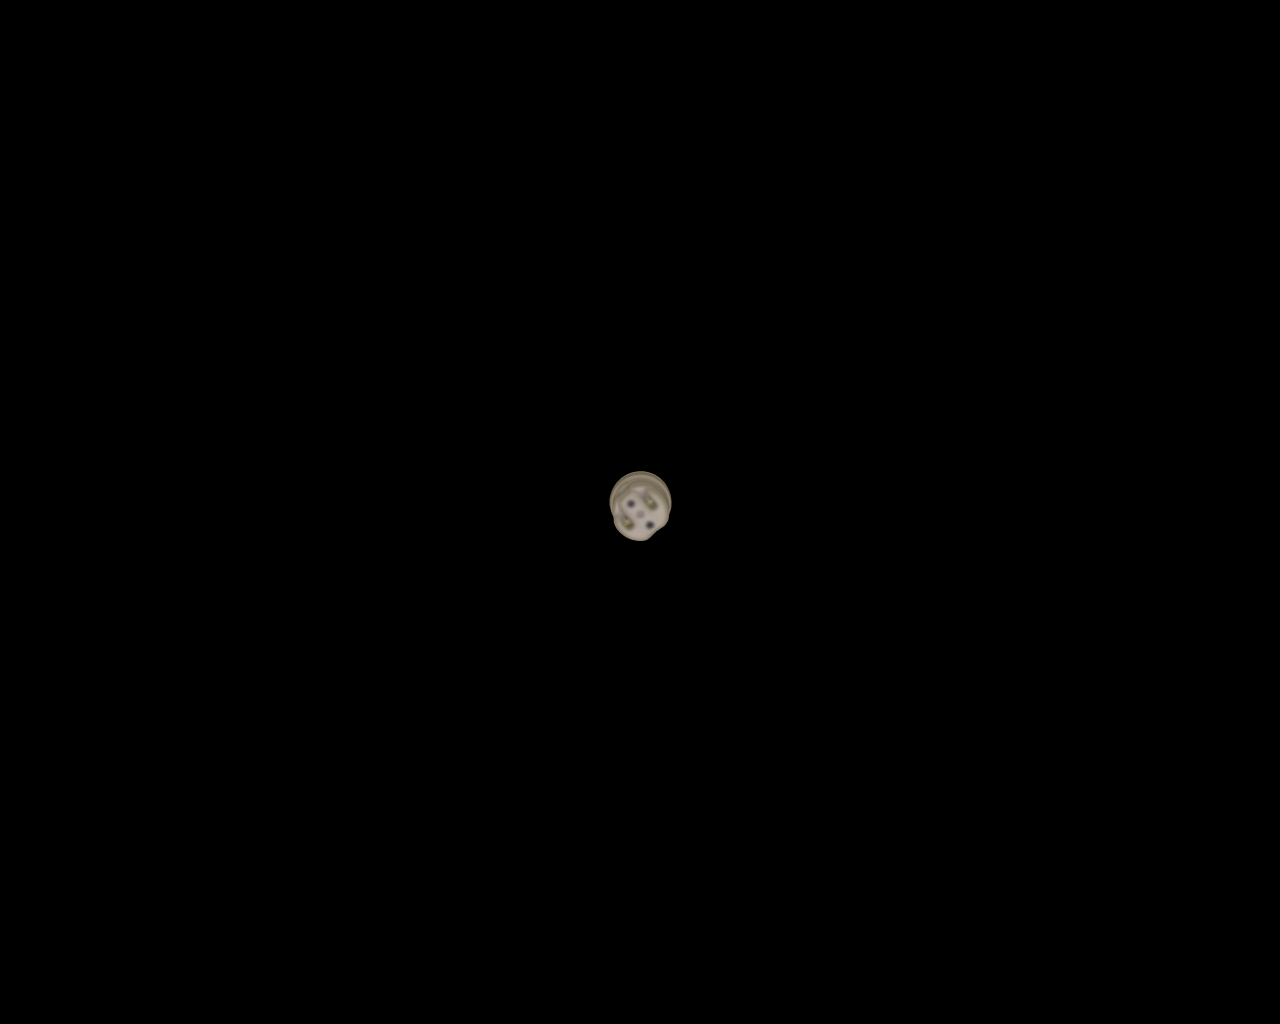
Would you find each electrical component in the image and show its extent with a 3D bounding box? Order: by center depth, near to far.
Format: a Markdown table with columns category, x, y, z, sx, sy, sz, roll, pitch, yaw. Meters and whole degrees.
| category | x | y | z | sx | sy | sz | roll | pitch | yaw |
| --- | --- | --- | --- | --- | --- | --- | --- | --- | --- |
| electrical component | 0.001 | -0.003 | 0.650 | 0.040 | 0.040 | 0.046 | 0 | 12 | 0 |
